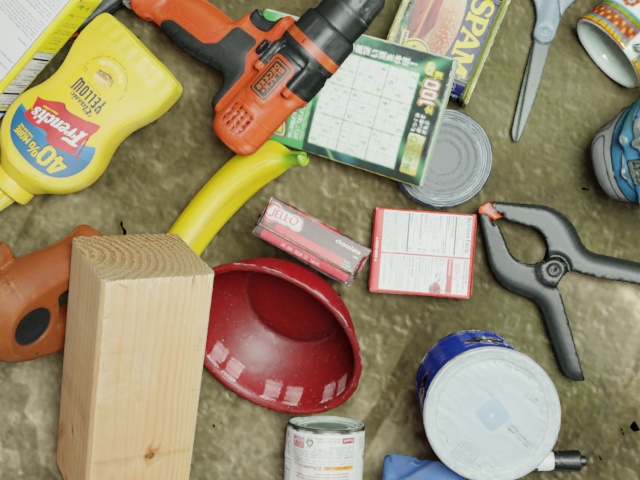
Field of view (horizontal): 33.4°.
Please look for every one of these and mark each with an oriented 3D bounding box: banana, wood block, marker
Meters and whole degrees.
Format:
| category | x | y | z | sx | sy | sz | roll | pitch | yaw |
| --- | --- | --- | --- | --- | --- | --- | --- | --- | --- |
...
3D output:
| category | x | y | z | sx | sy | sz | roll | pitch | yaw |
| --- | --- | --- | --- | --- | --- | --- | --- | --- | --- |
| banana | -0.091 | -0.022 | 0.911 | 0.037 | 0.069 | 0.198 | 39 | 105 | -22 |
| wood block | -0.152 | 0.107 | 0.858 | 0.090 | 0.090 | 0.206 | -2 | 113 | -29 |
| marker | 0.170 | 0.191 | 0.925 | 0.121 | 0.020 | 0.020 | -1 | 91 | 3 |

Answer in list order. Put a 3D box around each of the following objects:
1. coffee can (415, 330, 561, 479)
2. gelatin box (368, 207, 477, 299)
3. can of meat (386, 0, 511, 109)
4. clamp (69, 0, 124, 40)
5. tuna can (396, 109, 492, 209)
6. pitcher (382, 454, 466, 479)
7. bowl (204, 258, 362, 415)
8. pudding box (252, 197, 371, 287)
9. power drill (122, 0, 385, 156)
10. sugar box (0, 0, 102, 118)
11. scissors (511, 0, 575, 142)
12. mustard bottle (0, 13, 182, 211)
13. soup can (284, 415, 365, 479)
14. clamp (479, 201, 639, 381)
| category | x | y | z | sx | sy | sz | roll | pitch | yaw |
| --- | --- | --- | --- | --- | --- | --- | --- | --- | --- |
| coffee can | 0.131 | 0.130 | 0.865 | 0.103 | 0.140 | 0.103 | 0 | 91 | 3 |
| gelatin box | 0.089 | 0.011 | 0.921 | 0.089 | 0.030 | 0.073 | 4 | 90 | 3 |
| can of meat | 0.105 | -0.175 | 0.904 | 0.084 | 0.057 | 0.102 | 23 | 92 | 4 |
| clamp | -0.193 | -0.278 | 0.925 | 0.164 | 0.036 | 0.210 | 30 | 95 | 1 |
| tuna can | 0.105 | -0.070 | 0.917 | 0.086 | 0.034 | 0.086 | 0 | 91 | 2 |
| pitcher | 0.030 | 0.289 | 0.808 | 0.242 | 0.149 | 0.145 | -27 | 119 | -26 |
| bowl | -0.033 | 0.070 | 0.892 | 0.162 | 0.055 | 0.162 | 14 | 130 | 16 |
| pudding box | -0.006 | 0.001 | 0.883 | 0.090 | 0.113 | 0.039 | 30 | 89 | 1 |
| power drill | -0.060 | -0.191 | 0.883 | 0.184 | 0.057 | 0.188 | -46 | 72 | 7 |
| sugar box | -0.278 | -0.174 | 0.909 | 0.176 | 0.048 | 0.093 | -44 | 84 | 18 |
| scissors | 0.180 | -0.195 | 0.920 | 0.096 | 0.016 | 0.202 | 30 | 92 | 4 |
| mustard bottle | -0.217 | -0.097 | 0.919 | 0.191 | 0.058 | 0.096 | -44 | 87 | 3 |
| soup can | 0.003 | 0.206 | 0.909 | 0.068 | 0.068 | 0.102 | 3 | 91 | 2 |
| clamp | 0.210 | 0.022 | 0.911 | 0.120 | 0.039 | 0.171 | -39 | 89 | 1 |
